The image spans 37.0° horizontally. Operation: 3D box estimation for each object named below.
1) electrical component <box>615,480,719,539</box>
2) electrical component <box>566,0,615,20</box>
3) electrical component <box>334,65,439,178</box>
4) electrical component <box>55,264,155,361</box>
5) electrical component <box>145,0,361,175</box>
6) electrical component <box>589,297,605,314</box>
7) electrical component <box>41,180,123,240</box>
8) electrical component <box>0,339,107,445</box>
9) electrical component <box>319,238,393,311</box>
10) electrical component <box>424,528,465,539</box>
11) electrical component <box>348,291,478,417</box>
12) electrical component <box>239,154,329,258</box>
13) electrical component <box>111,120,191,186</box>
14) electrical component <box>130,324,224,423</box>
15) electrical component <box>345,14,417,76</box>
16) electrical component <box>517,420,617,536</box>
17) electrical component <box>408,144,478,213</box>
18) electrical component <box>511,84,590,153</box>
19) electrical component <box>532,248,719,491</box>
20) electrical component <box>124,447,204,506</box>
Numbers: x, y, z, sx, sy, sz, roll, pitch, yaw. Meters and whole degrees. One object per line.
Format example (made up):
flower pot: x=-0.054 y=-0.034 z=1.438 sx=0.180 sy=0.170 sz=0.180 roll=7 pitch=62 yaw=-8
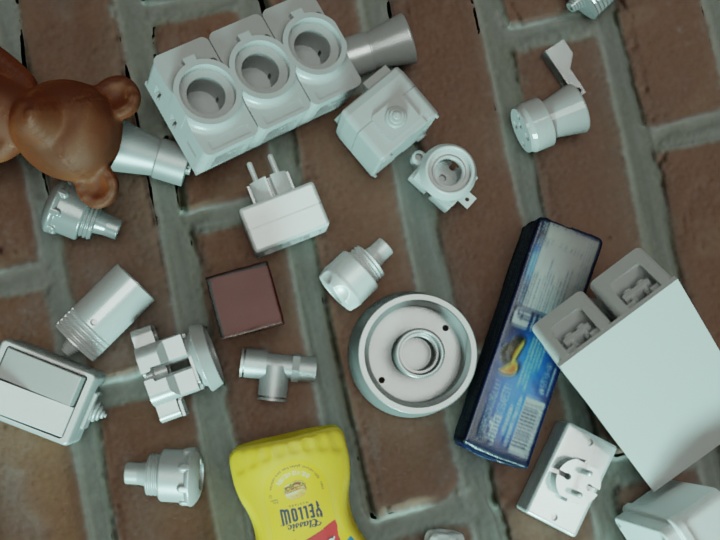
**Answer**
electrical component: x=0.265 y=0.220 z=0.872 sx=0.057 sy=0.113 sz=0.078 roll=-32 pitch=88 yaw=-10
electrical component: x=0.213 y=-0.256 z=0.945 sx=0.081 sy=0.043 sz=0.043 roll=-43 pitch=90 yaw=-7
electrical component: x=0.019 y=-0.125 z=0.889 sx=0.062 sy=0.096 sz=0.061 roll=-40 pitch=89 yaw=-7
electrical component: x=-0.213 y=0.039 z=0.882 sx=0.043 sy=0.043 sz=0.081 roll=44 pitch=83 yaw=0
electrical component: x=-0.086 y=-0.155 z=0.883 sx=0.150 sy=0.062 sz=0.089 roll=-29 pitch=88 yaw=-21
electrical component: x=0.204 y=0.051 z=0.912 sx=0.047 sy=0.055 sz=0.055 roll=12 pitch=84 yaw=0
electrical component: x=-0.229 y=-0.045 z=0.888 sx=0.062 sy=0.048 sz=0.048 roll=22 pitch=83 yaw=-10
electrical component: x=-0.250 y=0.100 z=0.864 sx=0.096 sy=0.061 sz=0.061 roll=22 pitch=83 yaw=-3
electrical component: x=0.000 y=0.000 z=0.904 sx=0.062 sy=0.043 sz=0.043 roll=-43 pitch=90 yaw=-9
electrical component: x=0.068 y=0.247 z=0.892 sx=0.035 sy=0.035 sz=0.061 roll=5 pitch=87 yaw=-4
electrical component: x=0.046 y=0.069 z=0.892 sx=0.108 sy=0.060 sz=0.108 roll=0 pitch=85 yaw=-5
electrical component: x=-0.071 y=-0.059 z=0.901 sx=0.066 sy=0.047 sz=0.076 roll=-22 pitch=87 yaw=-6
electrical component: x=-0.173 y=-0.095 z=0.899 sx=0.065 sy=0.044 sz=0.044 roll=17 pitch=84 yaw=-8
electrical component: x=-0.146 y=0.078 z=0.877 sx=0.057 sy=0.058 sz=0.078 roll=-20 pitch=86 yaw=-4
electrical component: x=0.012 y=-0.189 z=0.924 sx=0.065 sy=0.044 sz=0.044 roll=-19 pitch=87 yaw=-2
electrical component: x=0.175 y=0.173 z=0.886 sx=0.047 sy=0.075 sz=0.083 roll=27 pitch=83 yaw=-2
electrical component: x=0.072 y=-0.080 z=0.911 sx=0.066 sy=0.055 sz=0.048 roll=42 pitch=83 yaw=0
electrical component: x=0.164 y=-0.130 z=0.929 sx=0.055 sy=0.045 sz=0.045 roll=-22 pitch=87 yaw=-6
electrical component: x=0.227 y=0.080 z=0.856 sx=0.105 sy=0.060 sz=0.186 roll=-37 pitch=126 yaw=5
electrical component: x=-0.160 y=0.167 z=0.875 sx=0.062 sy=0.048 sz=0.048 roll=3 pitch=85 yaw=2
